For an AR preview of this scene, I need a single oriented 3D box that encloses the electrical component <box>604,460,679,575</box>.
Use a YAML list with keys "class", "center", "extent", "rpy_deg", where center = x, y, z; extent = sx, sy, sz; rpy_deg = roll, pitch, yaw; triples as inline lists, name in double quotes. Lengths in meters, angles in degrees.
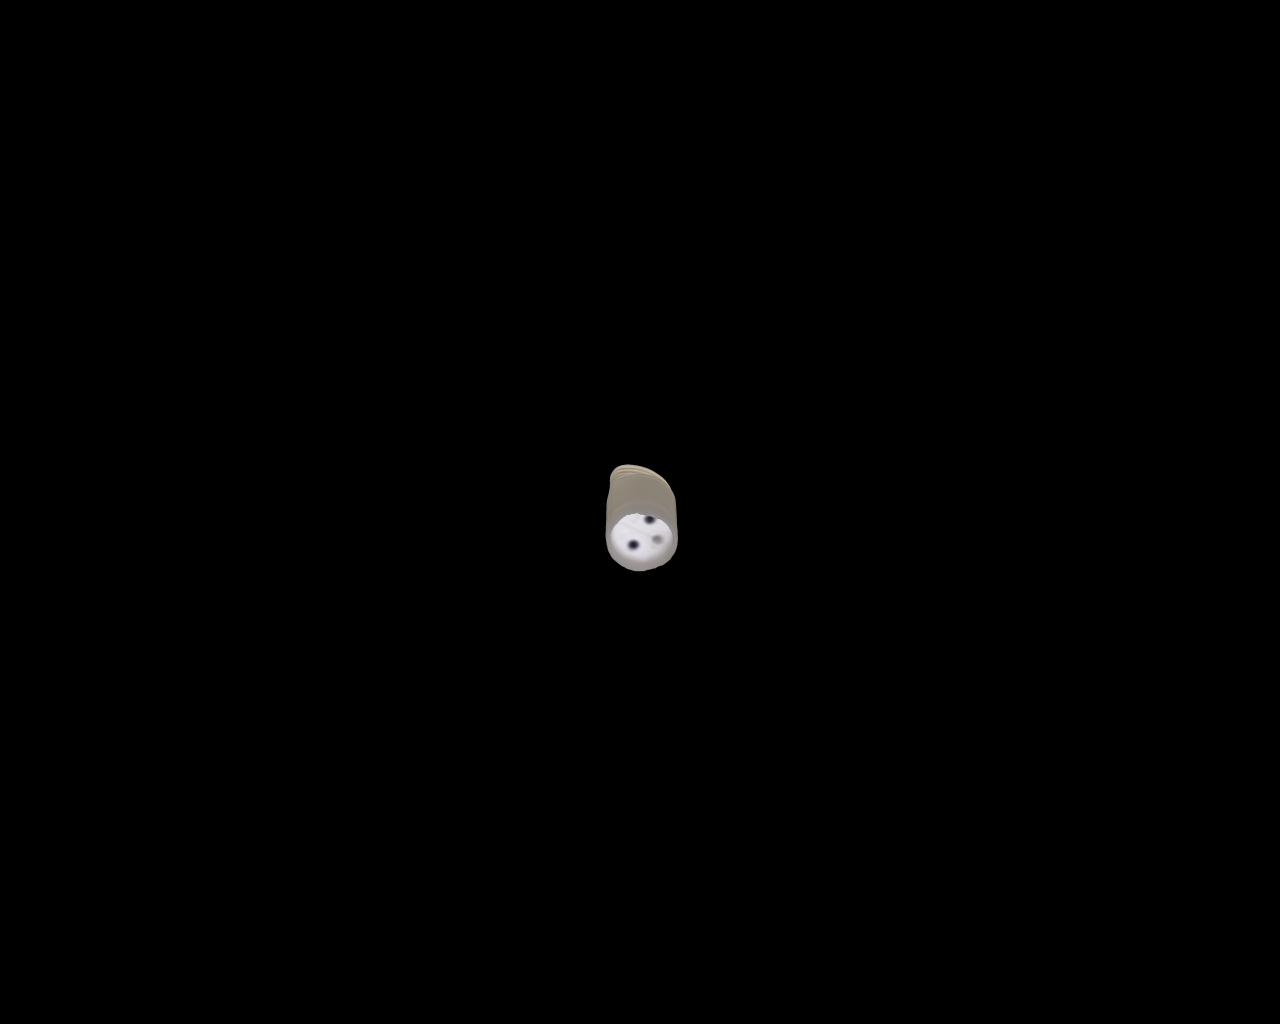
- class: "electrical component"
  center: [0.001, -0.003, 0.650]
  extent: [0.043, 0.043, 0.081]
  rpy_deg: [0, 32, 0]
